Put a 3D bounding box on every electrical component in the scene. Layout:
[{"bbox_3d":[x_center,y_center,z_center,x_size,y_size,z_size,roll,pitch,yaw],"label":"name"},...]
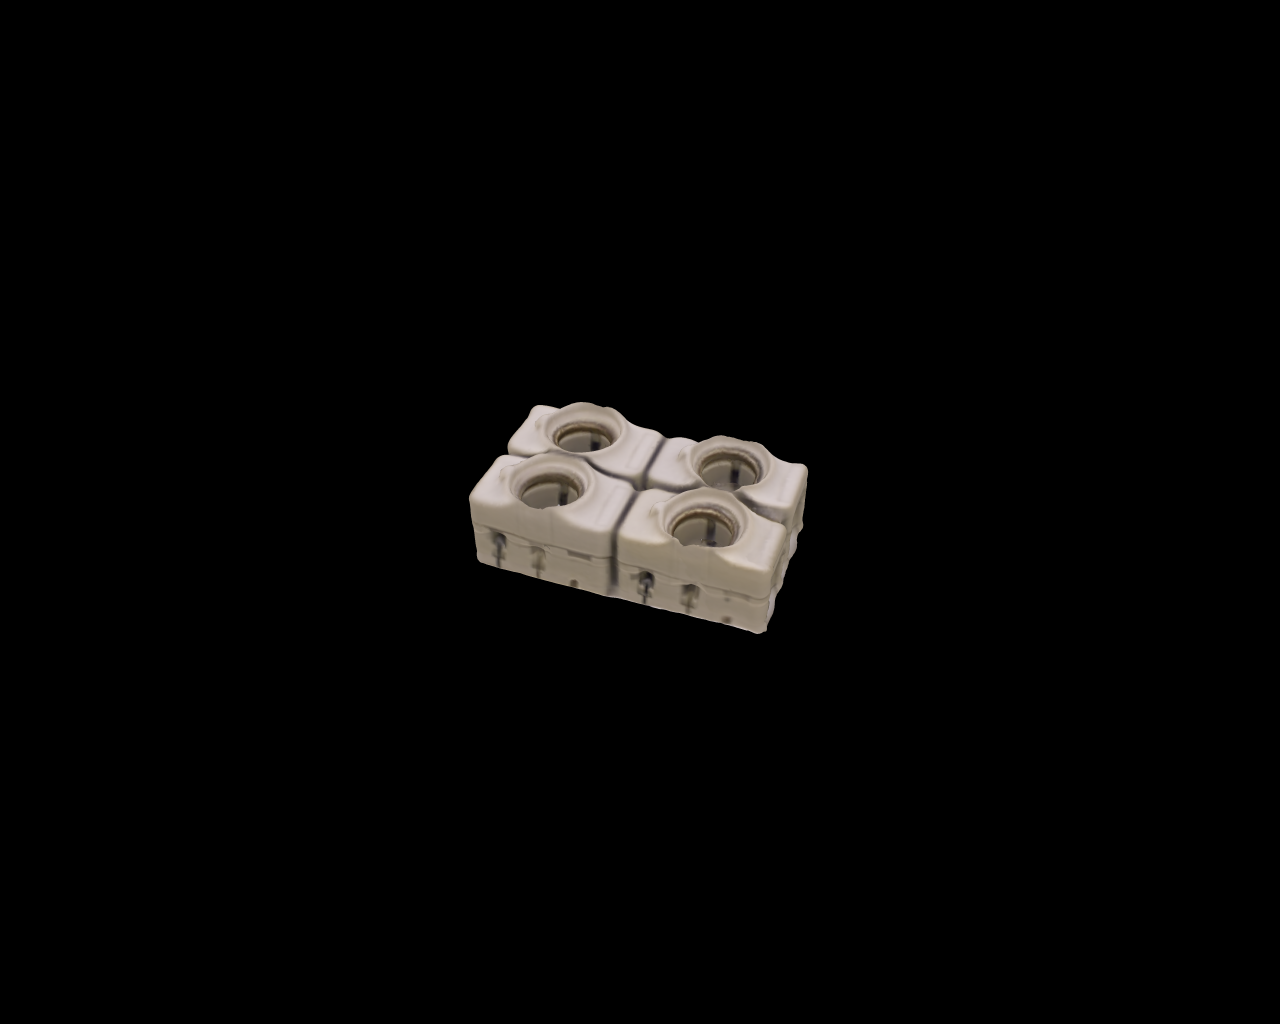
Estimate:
[{"bbox_3d":[0.001,-0.003,0.650,0.186,0.060,0.106,14,44,15],"label":"electrical component"}]
